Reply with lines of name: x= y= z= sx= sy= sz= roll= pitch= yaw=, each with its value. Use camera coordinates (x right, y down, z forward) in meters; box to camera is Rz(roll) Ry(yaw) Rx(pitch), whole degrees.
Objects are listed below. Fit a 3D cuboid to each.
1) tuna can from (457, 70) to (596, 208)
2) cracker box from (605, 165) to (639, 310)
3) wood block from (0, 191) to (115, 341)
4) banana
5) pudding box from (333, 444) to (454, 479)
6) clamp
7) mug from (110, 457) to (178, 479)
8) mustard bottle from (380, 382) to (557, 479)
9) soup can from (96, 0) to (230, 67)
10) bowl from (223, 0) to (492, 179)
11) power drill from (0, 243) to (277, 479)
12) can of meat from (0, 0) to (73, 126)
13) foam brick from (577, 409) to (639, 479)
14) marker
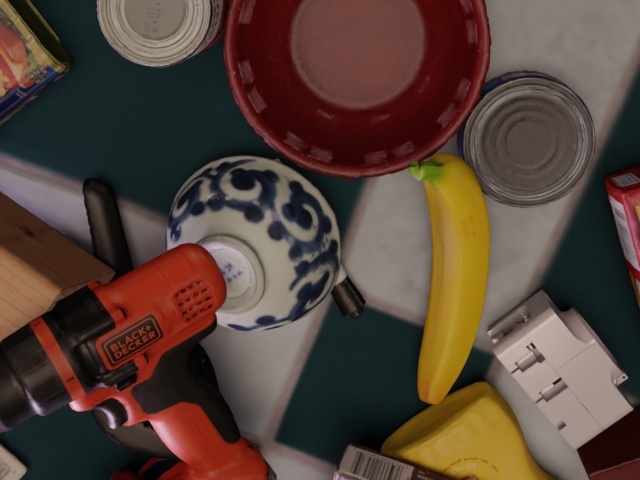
tuna can: x=0.132 y=-0.064 z=0.684 sx=0.086 sy=0.033 sz=0.086 roll=1 pitch=104 yaw=3
cracker box: x=0.306 y=0.007 z=0.672 sx=0.214 sy=0.072 sz=0.164 roll=-18 pitch=103 yaw=7
wood block: x=-0.249 y=0.003 z=0.678 sx=0.206 sy=0.090 sz=0.090 roll=34 pitch=102 yaw=6
banana: x=0.081 y=0.017 z=0.688 sx=0.069 sy=0.037 sz=0.198 roll=-32 pitch=132 yaw=-29
pudding box: x=0.056 y=0.193 z=0.703 sx=0.113 sy=0.039 sz=0.090 roll=20 pitch=120 yaw=9
clamp: x=-0.148 y=0.085 z=0.738 sx=0.165 sy=0.036 sz=0.210 roll=-37 pitch=95 yaw=13
mug: x=-0.120 y=0.203 z=0.747 sx=0.081 sy=0.093 sz=0.117 roll=31 pitch=74 yaw=1
mustard bottle: x=0.132 y=0.197 z=0.737 sx=0.096 sy=0.058 sz=0.191 roll=-36 pitch=100 yaw=13
soup can: x=-0.092 y=-0.142 z=0.644 sx=0.068 sy=0.102 sz=0.068 roll=0 pitch=104 yaw=2
bowl: x=0.023 y=-0.122 z=0.665 sx=0.162 sy=0.055 sz=0.162 roll=1 pitch=104 yaw=4
power drill: x=-0.117 y=0.114 z=0.642 sx=0.184 sy=0.057 sz=0.187 roll=-30 pitch=124 yaw=-15
can of meat: x=-0.221 y=-0.124 z=0.681 sx=0.084 sy=0.057 sz=0.102 roll=-36 pitch=100 yaw=8
foam brick: x=0.218 y=0.150 z=0.719 sx=0.078 sy=0.053 sz=0.051 roll=-20 pitch=113 yaw=10
marker: x=-0.005 y=0.001 z=0.717 sx=0.020 sy=0.020 sz=0.121 roll=-29 pitch=101 yaw=10
